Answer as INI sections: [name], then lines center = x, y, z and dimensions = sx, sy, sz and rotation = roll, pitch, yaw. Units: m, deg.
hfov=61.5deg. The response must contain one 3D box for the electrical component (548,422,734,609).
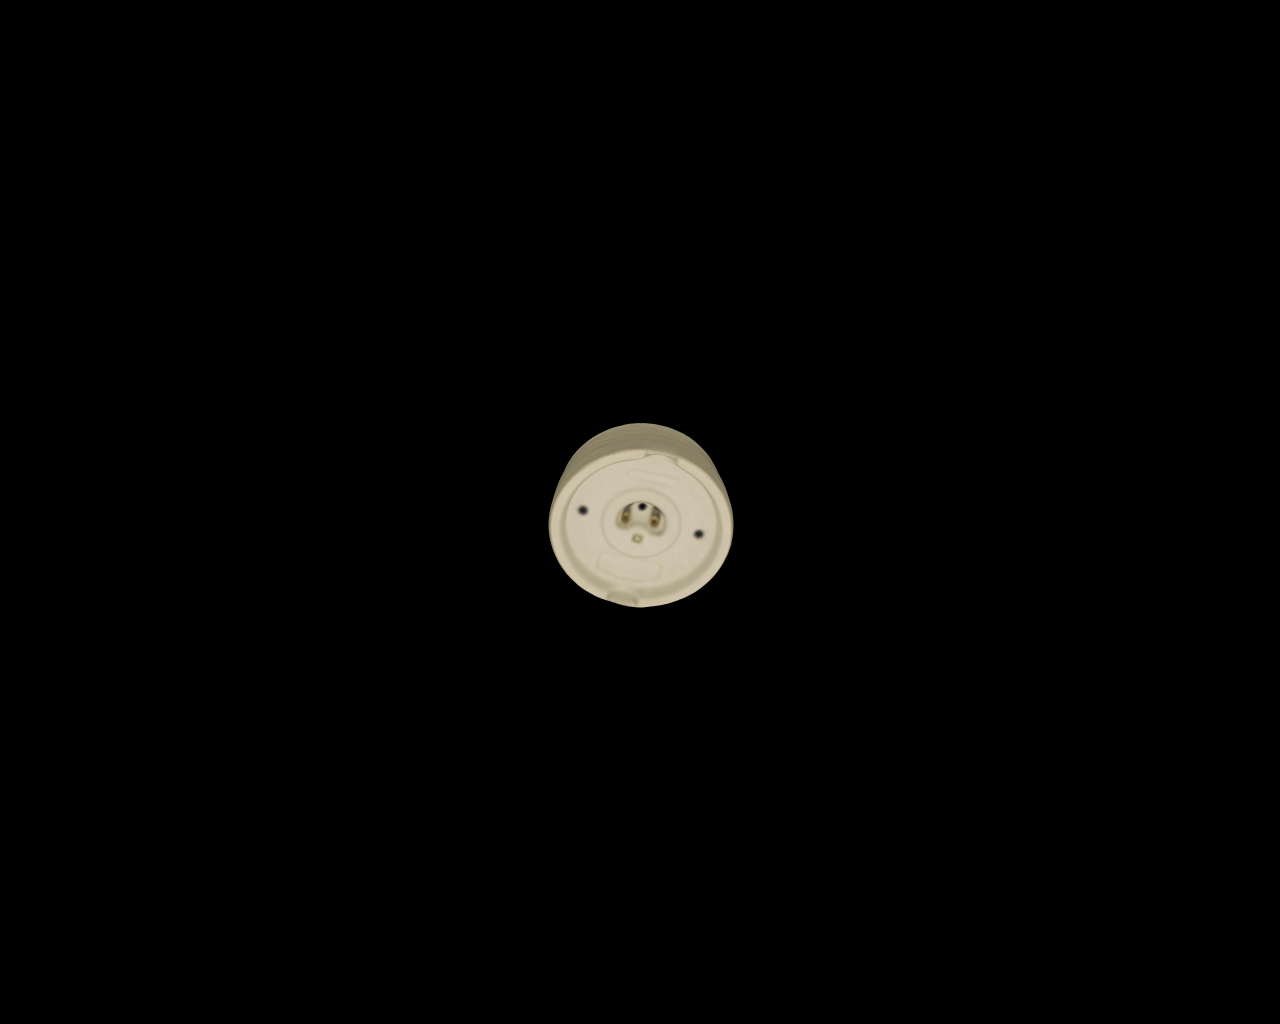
[electrical component]
center = 0.001, -0.003, 0.650
dimensions = 0.108, 0.108, 0.060
rotation = 0, 29, 0
